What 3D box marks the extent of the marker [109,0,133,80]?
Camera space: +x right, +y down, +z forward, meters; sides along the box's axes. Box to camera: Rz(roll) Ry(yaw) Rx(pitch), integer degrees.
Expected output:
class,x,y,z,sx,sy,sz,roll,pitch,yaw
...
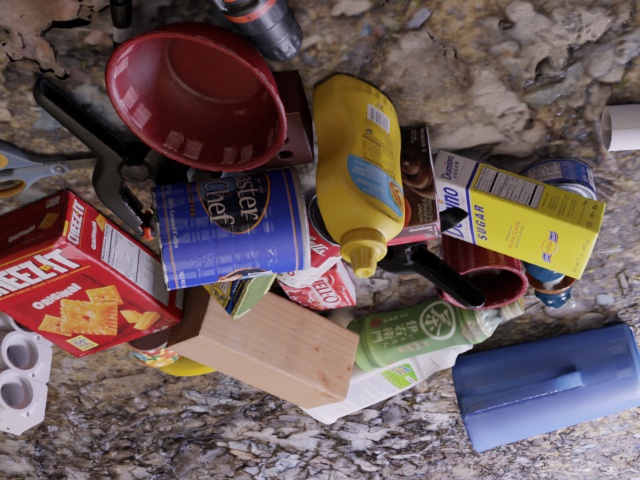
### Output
class,x,y,z,sx,sy,sz,roll,pitch,yaw
marker,-0.169,-0.158,0.923,0.020,0.020,0.121,1,132,-4

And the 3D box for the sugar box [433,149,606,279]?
class,x,y,z,sx,sy,sz,roll,pitch,yaw
sugar box,0.193,-0.025,1.088,0.176,0.048,0.093,17,148,11

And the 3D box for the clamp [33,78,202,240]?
class,x,y,z,sx,sy,sz,roll,pitch,yaw
clamp,-0.189,-0.081,1.036,0.164,0.036,0.210,4,138,-5

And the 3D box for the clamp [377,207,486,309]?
class,x,y,z,sx,sy,sz,roll,pitch,yaw
clamp,0.102,0.016,1.131,0.172,0.039,0.120,7,122,49

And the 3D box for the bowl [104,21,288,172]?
class,x,y,z,sx,sy,sz,roll,pitch,yaw
bowl,-0.099,-0.132,0.911,0.162,0.055,0.162,12,144,9

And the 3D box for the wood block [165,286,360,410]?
class,x,y,z,sx,sy,sz,roll,pitch,yaw
wood block,-0.066,0.121,1.279,0.205,0.090,0.091,27,151,-24

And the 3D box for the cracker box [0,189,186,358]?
class,x,y,z,sx,sy,sz,roll,pitch,yaw
cracker box,-0.280,0.047,1.210,0.164,0.072,0.213,-19,142,24

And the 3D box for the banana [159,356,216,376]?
class,x,y,z,sx,sy,sz,roll,pitch,yaw
banana,-0.142,0.144,1.397,0.198,0.037,0.069,-17,144,22

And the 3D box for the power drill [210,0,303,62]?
class,x,y,z,sx,sy,sz,roll,pitch,yaw
power drill,-0.002,-0.220,0.827,0.188,0.057,0.184,-16,147,19

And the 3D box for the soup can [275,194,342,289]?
class,x,y,z,sx,sy,sz,roll,pitch,yaw
soup can,-0.008,0.001,1.156,0.068,0.068,0.102,17,143,-26

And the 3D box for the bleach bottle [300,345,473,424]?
class,x,y,z,sx,sy,sz,roll,pitch,yaw
bleach bottle,0.090,0.174,1.432,0.251,0.068,0.102,-23,142,25

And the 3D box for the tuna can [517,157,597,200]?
class,x,y,z,sx,sy,sz,roll,pitch,yaw
tuna can,0.246,-0.048,1.122,0.086,0.034,0.086,-1,147,-1

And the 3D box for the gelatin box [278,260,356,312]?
class,x,y,z,sx,sy,sz,roll,pitch,yaw
gelatin box,-0.004,0.052,1.268,0.073,0.030,0.089,-10,146,13

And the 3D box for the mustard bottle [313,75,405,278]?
class,x,y,z,sx,sy,sz,roll,pitch,yaw
mustard bottle,0.036,-0.052,0.963,0.058,0.191,0.096,-26,140,32

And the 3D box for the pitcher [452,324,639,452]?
class,x,y,z,sx,sy,sz,roll,pitch,yaw
pitcher,0.300,0.190,1.401,0.243,0.149,0.145,-17,124,16

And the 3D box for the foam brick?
class,x,y,z,sx,sy,sz,roll,pitch,yaw
foam brick,-0.037,-0.112,0.996,0.053,0.051,0.078,-7,146,8

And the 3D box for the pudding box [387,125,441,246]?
class,x,y,z,sx,sy,sz,roll,pitch,yaw
pudding box,0.068,-0.050,1.039,0.090,0.113,0.039,-9,150,11

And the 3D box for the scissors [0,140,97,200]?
class,x,y,z,sx,sy,sz,roll,pitch,yaw
scissors,-0.276,-0.084,1.061,0.202,0.016,0.096,-15,143,16

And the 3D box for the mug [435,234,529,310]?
class,x,y,z,sx,sy,sz,roll,pitch,yaw
mug,0.171,0.025,1.187,0.093,0.081,0.117,20,140,-30

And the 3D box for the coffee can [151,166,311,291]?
class,x,y,z,sx,sy,sz,roll,pitch,yaw
coffee can,-0.086,-0.011,1.030,0.140,0.103,0.103,-8,147,-6

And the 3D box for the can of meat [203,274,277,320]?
class,x,y,z,sx,sy,sz,roll,pitch,yaw
can of meat,-0.095,0.027,1.162,0.057,0.084,0.102,-34,164,-34
